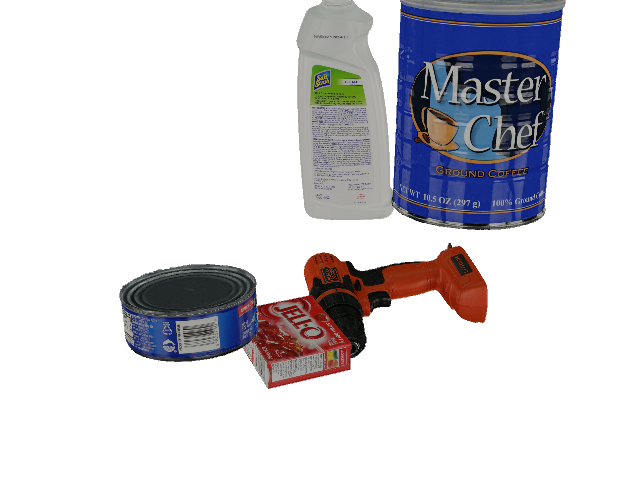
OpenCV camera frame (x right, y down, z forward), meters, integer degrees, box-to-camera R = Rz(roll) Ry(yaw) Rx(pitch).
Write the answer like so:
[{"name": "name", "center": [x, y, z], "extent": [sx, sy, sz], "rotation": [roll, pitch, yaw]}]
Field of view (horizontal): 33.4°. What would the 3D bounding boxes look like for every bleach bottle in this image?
[{"name": "bleach bottle", "center": [0.027, -0.144, 1.104], "extent": [0.102, 0.251, 0.068], "rotation": [-1, 31, 1]}]

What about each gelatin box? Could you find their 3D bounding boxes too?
[{"name": "gelatin box", "center": [-0.025, 0.081, 0.885], "extent": [0.073, 0.030, 0.089], "rotation": [-10, 29, -19]}]

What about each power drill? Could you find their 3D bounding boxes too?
[{"name": "power drill", "center": [0.082, 0.062, 1.160], "extent": [0.187, 0.057, 0.184], "rotation": [-4, 28, -8]}]

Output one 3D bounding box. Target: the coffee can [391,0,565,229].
[{"name": "coffee can", "center": [0.099, -0.089, 0.688], "extent": [0.103, 0.140, 0.103], "rotation": [1, 20, 0]}]

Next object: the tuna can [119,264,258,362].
[{"name": "tuna can", "center": [-0.082, 0.045, 0.672], "extent": [0.086, 0.034, 0.086], "rotation": [-3, 18, 1]}]
